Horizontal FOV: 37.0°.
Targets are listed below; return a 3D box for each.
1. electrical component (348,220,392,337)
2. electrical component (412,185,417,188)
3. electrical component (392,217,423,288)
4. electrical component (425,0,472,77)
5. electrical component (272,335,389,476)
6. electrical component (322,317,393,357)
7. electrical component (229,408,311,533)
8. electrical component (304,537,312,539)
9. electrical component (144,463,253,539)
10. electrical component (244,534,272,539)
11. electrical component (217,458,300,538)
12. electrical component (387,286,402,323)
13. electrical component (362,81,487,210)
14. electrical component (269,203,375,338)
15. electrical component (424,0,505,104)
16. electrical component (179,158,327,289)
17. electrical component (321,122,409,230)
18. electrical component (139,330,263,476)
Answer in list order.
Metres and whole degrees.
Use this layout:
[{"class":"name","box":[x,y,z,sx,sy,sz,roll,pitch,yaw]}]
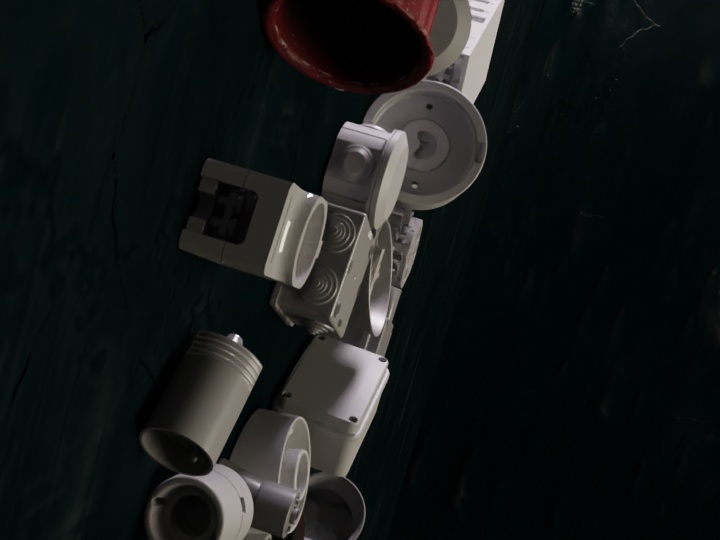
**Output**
[{"class":"electrical component","box":[0.000,0.000,0.917,0.099,0.064,0.099,18,90,-79]},{"class":"electrical component","box":[0.040,-0.109,1.026,0.081,0.043,0.043,64,44,-66]},{"class":"electrical component","box":[0.030,-0.023,1.101,0.080,0.051,0.080,17,90,-81]},{"class":"electrical component","box":[0.043,-0.183,0.799,0.051,0.080,0.080,-54,160,-80]},{"class":"electrical component","box":[-0.026,0.114,0.932,0.113,0.078,0.057,-59,166,-58]},{"class":"electrical component","box":[-0.012,0.091,1.039,0.078,0.057,0.113,57,51,-79]},{"class":"electrical component","box":[-0.075,0.158,0.838,0.099,0.064,0.099,3,90,-78]},{"class":"electrical component","box":[-0.080,0.327,1.059,0.186,0.060,0.105,88,21,-64]},{"class":"electrical component","box":[-0.097,0.145,0.640,0.047,0.055,0.055,21,86,-78]},{"class":"electrical component","box":[-0.081,0.234,0.873,0.043,0.062,0.043,17,90,-81]},{"class":"electrical component","box":[-0.076,0.164,0.764,0.044,0.065,0.044,17,90,-81]},{"class":"electrical component","box":[0.010,0.050,1.141,0.079,0.044,0.077,40,67,-80]},{"class":"electrical component","box":[0.053,-0.103,0.933,0.060,0.108,0.108,87,21,-82]},{"class":"electrical component","box":[-0.026,0.000,0.816,0.099,0.048,0.099,69,39,-76]},{"class":"electrical component","box":[0.092,-0.213,1.100,0.186,0.060,0.105,-61,165,-53]},{"class":"electrical component","box":[-0.053,-0.022,0.584,0.089,0.056,0.050,35,72,-81]},{"class":"electrical component","box":[0.005,-0.076,0.854,0.080,0.051,0.080,17,90,-81]},{"class":"electrical component","box":[-0.085,0.069,0.598,0.043,0.043,0.081,96,14,-50]}]
